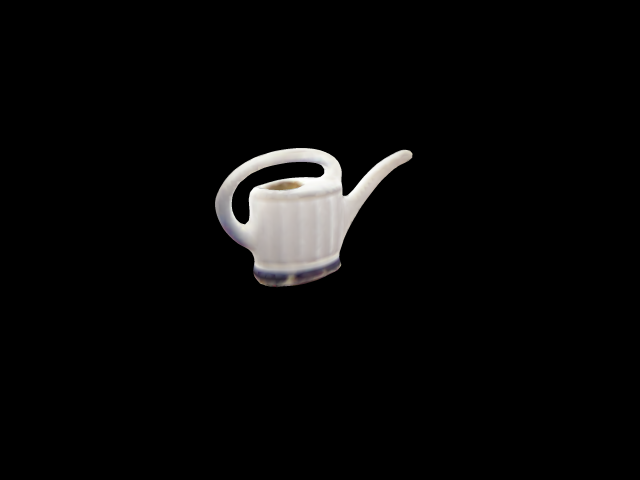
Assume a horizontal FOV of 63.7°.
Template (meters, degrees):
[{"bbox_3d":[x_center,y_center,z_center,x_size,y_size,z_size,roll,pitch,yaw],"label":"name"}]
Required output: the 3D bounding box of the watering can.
[{"bbox_3d":[0.003,-0.043,0.850,0.349,0.221,0.105,-9,21,-22],"label":"watering can"}]
